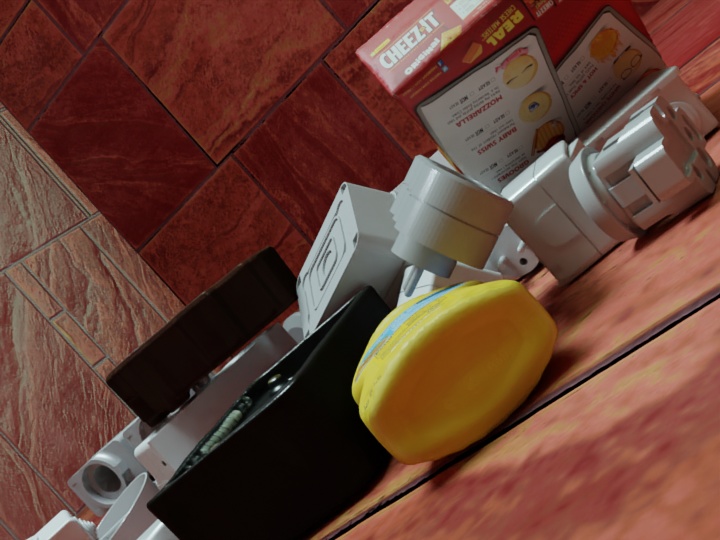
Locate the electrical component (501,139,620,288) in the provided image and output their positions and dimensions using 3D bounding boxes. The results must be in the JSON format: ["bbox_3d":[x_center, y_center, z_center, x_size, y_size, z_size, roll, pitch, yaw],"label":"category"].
[{"bbox_3d":[0.127,-0.040,0.659,0.061,0.061,0.096,-41,3,16],"label":"electrical component"}]

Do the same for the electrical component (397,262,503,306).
[{"bbox_3d":[0.063,0.000,0.728,0.083,0.047,0.075,158,126,-78],"label":"electrical component"}]

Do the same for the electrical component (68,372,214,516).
[{"bbox_3d":[-0.189,0.189,1.044,0.186,0.105,0.060,-40,3,29],"label":"electrical component"}]

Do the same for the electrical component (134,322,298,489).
[{"bbox_3d":[-0.098,0.128,0.882,0.150,0.089,0.062,-43,3,-31],"label":"electrical component"}]

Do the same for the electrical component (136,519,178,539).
[{"bbox_3d":[-0.113,0.180,0.759,0.077,0.044,0.079,-43,3,-28],"label":"electrical component"}]

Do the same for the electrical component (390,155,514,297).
[{"bbox_3d":[0.042,-0.019,0.604,0.138,0.052,0.073,-90,25,-81],"label":"electrical component"}]

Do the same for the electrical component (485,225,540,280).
[{"bbox_3d":[0.111,-0.019,0.754,0.077,0.043,0.079,-41,3,24],"label":"electrical component"}]

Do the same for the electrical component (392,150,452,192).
[{"bbox_3d":[0.084,-0.050,0.983,0.186,0.105,0.060,-41,3,14],"label":"electrical component"}]

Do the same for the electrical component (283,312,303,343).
[{"bbox_3d":[-0.033,0.068,1.048,0.051,0.080,0.080,-38,0,-36],"label":"electrical component"}]

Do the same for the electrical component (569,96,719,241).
[{"bbox_3d":[0.150,-0.052,0.574,0.057,0.058,0.078,-37,5,32],"label":"electrical component"}]

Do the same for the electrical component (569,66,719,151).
[{"bbox_3d":[0.186,-0.088,0.726,0.100,0.048,0.099,-41,3,8],"label":"electrical component"}]

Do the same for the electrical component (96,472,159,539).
[{"bbox_3d":[-0.212,0.242,0.981,0.099,0.064,0.099,-42,3,2],"label":"electrical component"}]

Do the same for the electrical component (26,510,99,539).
[{"bbox_3d":[-0.222,0.240,0.801,0.100,0.099,0.048,-43,15,-16],"label":"electrical component"}]

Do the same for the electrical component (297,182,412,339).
[{"bbox_3d":[0.000,0.000,0.817,0.078,0.057,0.113,-103,32,-48],"label":"electrical component"}]
